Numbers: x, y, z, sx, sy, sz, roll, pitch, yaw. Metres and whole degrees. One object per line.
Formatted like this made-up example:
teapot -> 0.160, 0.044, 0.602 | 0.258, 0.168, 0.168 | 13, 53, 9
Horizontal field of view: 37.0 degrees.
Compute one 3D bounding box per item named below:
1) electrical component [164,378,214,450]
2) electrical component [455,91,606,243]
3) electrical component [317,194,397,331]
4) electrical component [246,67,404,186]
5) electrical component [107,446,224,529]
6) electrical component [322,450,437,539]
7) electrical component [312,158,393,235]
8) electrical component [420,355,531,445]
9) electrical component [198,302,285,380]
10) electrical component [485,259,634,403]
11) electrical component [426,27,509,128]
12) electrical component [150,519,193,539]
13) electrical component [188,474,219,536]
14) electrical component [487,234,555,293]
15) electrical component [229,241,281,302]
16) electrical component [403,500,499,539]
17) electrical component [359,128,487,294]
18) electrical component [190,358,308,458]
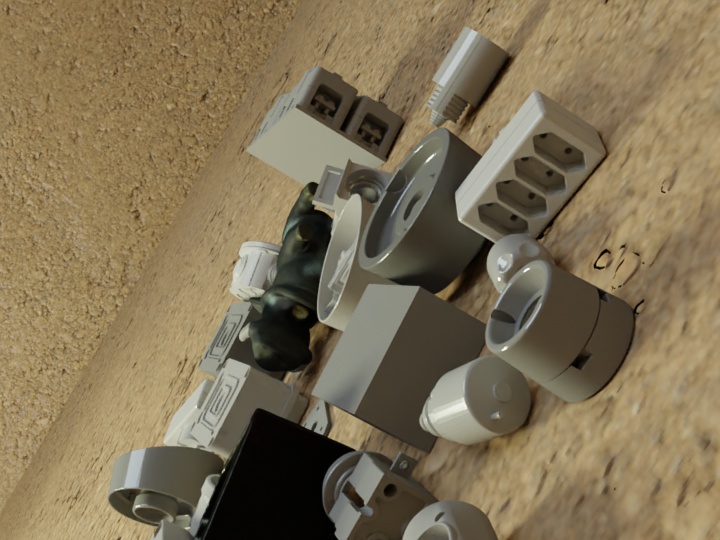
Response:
electrical component -> -0.160, 0.165, 1.072 | 0.083, 0.047, 0.075 | -47, 20, 41
electrical component -> 0.100, -0.066, 0.655 | 0.083, 0.047, 0.075 | -53, 16, 25
electrical component -> 0.000, 0.000, 0.825 | 0.099, 0.064, 0.099 | -54, 16, 23
electrical component -> -0.039, -0.146, 1.148 | 0.060, 0.105, 0.186 | -64, 16, -16
electrical component -> -0.181, 0.198, 0.995 | 0.099, 0.099, 0.064 | -43, 29, 49
electrical component -> 0.007, 0.129, 0.599 | 0.066, 0.048, 0.055 | -60, 23, -1
electrical component -> 0.003, -0.054, 0.912 | 0.063, 0.081, 0.042 | 102, -174, -55
electrical component -> 0.055, 0.071, 0.559 | 0.078, 0.040, 0.040 | -36, 28, 57
electrical component -> -0.107, 0.077, 1.042 | 0.078, 0.057, 0.113 | -63, 15, -11
electrical component -> 0.092, 0.027, 0.506 | 0.055, 0.047, 0.055 | -54, 16, 23
electrical component -> 0.083, -0.153, 0.884 | 0.081, 0.043, 0.043 | -58, 15, 9
electrical component -> -0.160, 0.272, 0.850 | 0.108, 0.056, 0.108 | -58, 15, 6
electrical component -> -0.117, 0.198, 0.887 | 0.046, 0.040, 0.040 | -64, 14, 7
electrical component -> 0.088, -0.004, 0.605 | 0.035, 0.035, 0.061 | -57, 12, 11
electrical component -> -0.087, 0.008, 1.068 | 0.080, 0.080, 0.051 | -25, 43, 65
electrical component -> 0.035, 0.151, 0.464 | 0.079, 0.044, 0.077 | -57, 15, 11
electrical component -> 0.053, -0.034, 0.722 | 0.108, 0.060, 0.108 | -54, 16, 23
electrical component -> -0.096, 0.124, 0.918 | 0.078, 0.057, 0.113 | -63, 15, -9
